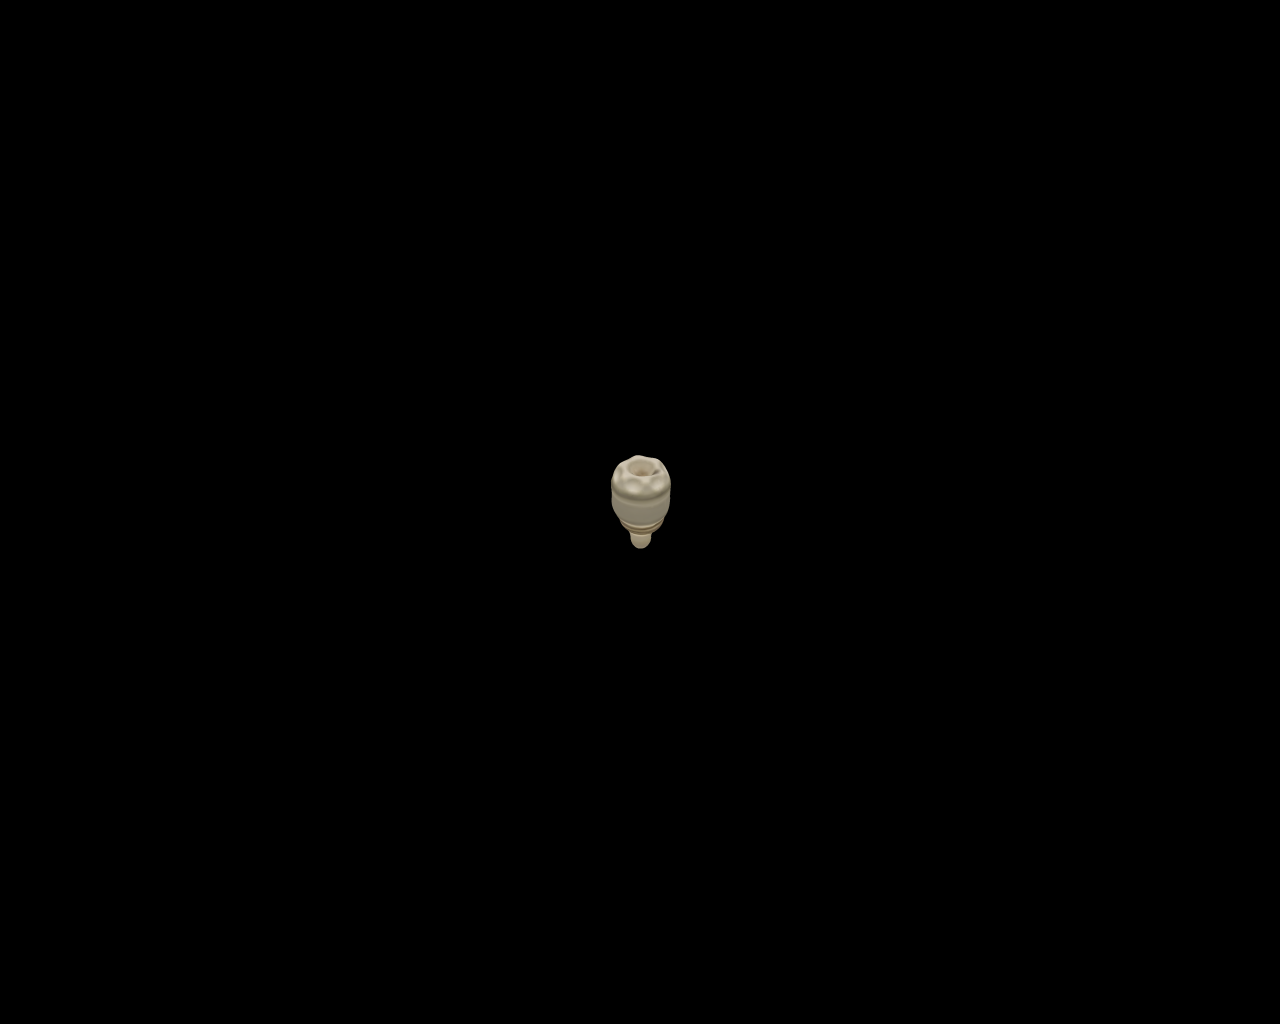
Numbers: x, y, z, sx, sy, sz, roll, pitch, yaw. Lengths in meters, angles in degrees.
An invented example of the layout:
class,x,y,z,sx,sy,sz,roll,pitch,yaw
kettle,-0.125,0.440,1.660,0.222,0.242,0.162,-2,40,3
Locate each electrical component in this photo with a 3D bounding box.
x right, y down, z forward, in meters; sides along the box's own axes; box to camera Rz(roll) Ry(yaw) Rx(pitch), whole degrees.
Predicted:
class,x,y,z,sx,sy,sz,roll,pitch,yaw
electrical component,0.001,-0.003,0.650,0.035,0.061,0.035,0,37,0
